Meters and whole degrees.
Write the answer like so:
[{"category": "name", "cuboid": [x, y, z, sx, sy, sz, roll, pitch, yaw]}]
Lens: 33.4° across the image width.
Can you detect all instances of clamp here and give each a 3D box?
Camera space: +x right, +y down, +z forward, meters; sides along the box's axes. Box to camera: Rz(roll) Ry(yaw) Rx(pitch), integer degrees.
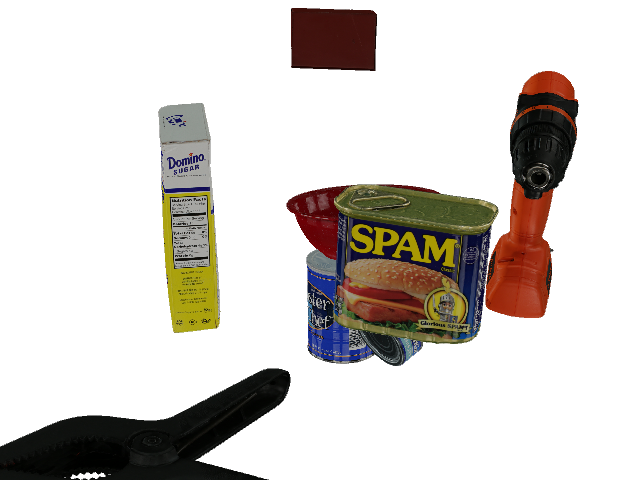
[{"category": "clamp", "cuboid": [-0.089, 0.120, 0.588, 0.209, 0.036, 0.164, -1, 21, -12]}]

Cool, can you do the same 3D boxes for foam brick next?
[{"category": "foam brick", "cuboid": [0.011, -0.183, 0.969, 0.078, 0.051, 0.053, 2, 16, -1]}]

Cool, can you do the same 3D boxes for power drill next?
[{"category": "power drill", "cuboid": [0.179, -0.031, 0.899, 0.057, 0.188, 0.184, 11, 31, 11]}]

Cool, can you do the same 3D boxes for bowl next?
[{"category": "bowl", "cuboid": [0.047, -0.015, 1.084, 0.162, 0.055, 0.162, -3, 14, 1]}]

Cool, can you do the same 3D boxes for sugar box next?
[{"category": "sugar box", "cuboid": [-0.113, -0.019, 0.912, 0.048, 0.176, 0.093, -6, 26, -7]}]

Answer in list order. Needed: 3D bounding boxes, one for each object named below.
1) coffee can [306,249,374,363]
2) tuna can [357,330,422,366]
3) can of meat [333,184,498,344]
[{"category": "coffee can", "cuboid": [0.032, 0.090, 1.519, 0.103, 0.140, 0.103, -1, 21, 0]}, {"category": "tuna can", "cuboid": [0.080, 0.108, 1.276, 0.033, 0.086, 0.086, -37, 17, -24]}, {"category": "can of meat", "cuboid": [0.059, 0.016, 0.691, 0.102, 0.084, 0.057, 9, 22, 16]}]
